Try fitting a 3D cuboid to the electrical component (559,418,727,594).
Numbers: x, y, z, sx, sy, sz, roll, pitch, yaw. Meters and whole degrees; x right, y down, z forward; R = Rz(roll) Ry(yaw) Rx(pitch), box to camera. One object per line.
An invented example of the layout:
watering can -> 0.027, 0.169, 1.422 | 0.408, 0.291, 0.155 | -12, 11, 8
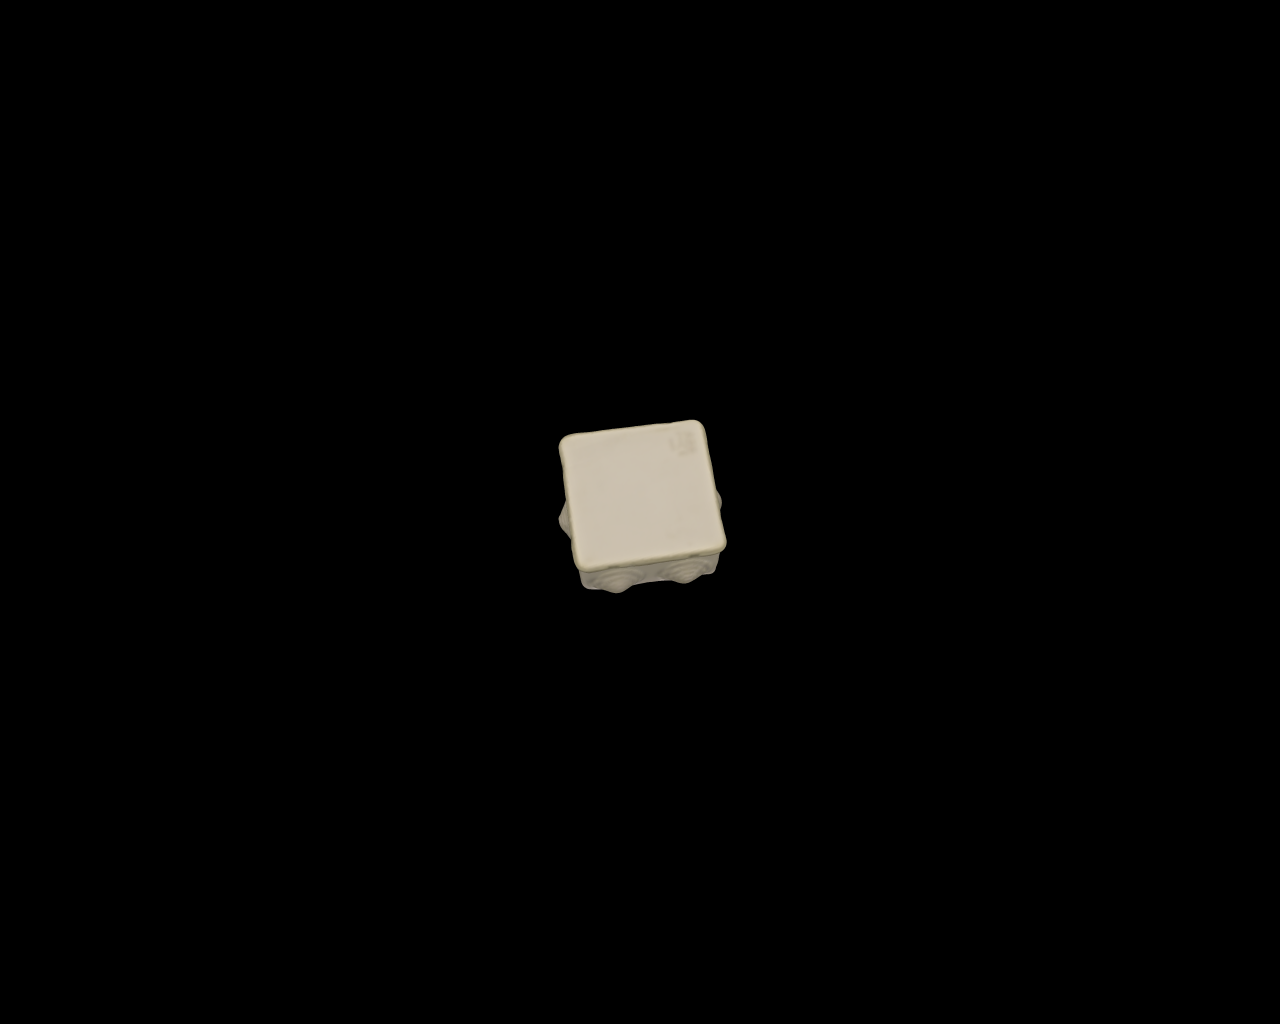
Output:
electrical component -> 0.001, -0.003, 0.650 | 0.100, 0.100, 0.048 | -8, -23, -3
